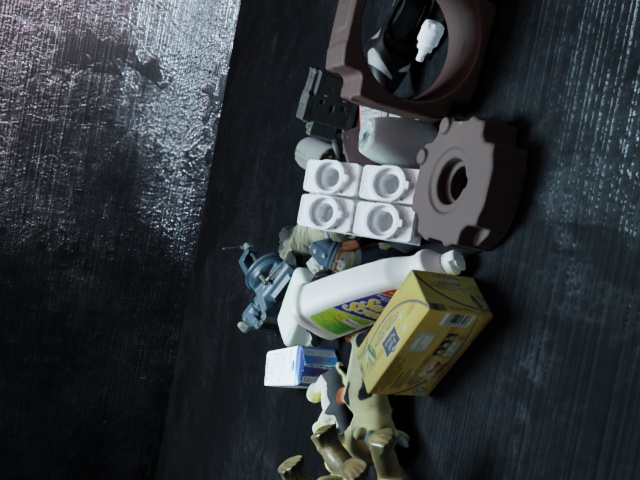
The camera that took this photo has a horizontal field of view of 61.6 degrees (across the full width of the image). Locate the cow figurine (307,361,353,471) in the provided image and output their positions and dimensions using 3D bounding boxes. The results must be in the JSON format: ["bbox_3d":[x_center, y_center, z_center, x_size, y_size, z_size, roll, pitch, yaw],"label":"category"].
[{"bbox_3d":[0.036,0.288,0.878,0.098,0.068,0.167,-57,31,34],"label":"cow figurine"}]

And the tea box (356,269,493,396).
[{"bbox_3d":[0.126,0.121,0.678,0.068,0.098,0.169,-105,34,-46],"label":"tea box"}]

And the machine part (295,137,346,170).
[{"bbox_3d":[0.005,-0.172,1.141,0.243,0.079,0.079,-138,60,-65],"label":"machine part"}]

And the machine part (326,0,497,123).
[{"bbox_3d":[0.119,-0.271,0.723,0.087,0.201,0.200,-142,64,-70],"label":"machine part"}]

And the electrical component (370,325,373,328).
[{"bbox_3d":[0.076,0.106,0.852,0.021,0.063,0.094,-115,32,-72],"label":"electrical component"}]

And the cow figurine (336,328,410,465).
[{"bbox_3d":[0.079,0.224,0.777,0.127,0.085,0.195,161,121,-69],"label":"cow figurine"}]

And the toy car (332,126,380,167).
[{"bbox_3d":[0.077,-0.128,0.931,0.202,0.089,0.053,-102,-14,-45],"label":"toy car"}]

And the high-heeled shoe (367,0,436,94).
[{"bbox_3d":[0.151,-0.349,0.849,0.145,0.086,0.248,-7,74,62],"label":"high-heeled shoe"}]

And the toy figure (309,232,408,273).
[{"bbox_3d":[0.060,0.029,0.805,0.058,0.154,0.064,166,113,-70],"label":"toy figure"}]

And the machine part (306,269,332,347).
[{"bbox_3d":[0.006,0.123,0.985,0.039,0.084,0.138,16,116,31],"label":"machine part"}]

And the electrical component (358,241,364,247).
[{"bbox_3d":[0.041,0.022,1.006,0.102,0.045,0.078,-130,52,-63],"label":"electrical component"}]

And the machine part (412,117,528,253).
[{"bbox_3d":[0.181,-0.071,0.679,0.179,0.056,0.179,-171,90,-68],"label":"machine part"}]

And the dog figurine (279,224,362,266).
[{"bbox_3d":[0.001,-0.002,0.966,0.190,0.121,0.172,-56,16,22],"label":"dog figurine"}]

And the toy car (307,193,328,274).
[{"bbox_3d":[-0.003,-0.022,1.121,0.073,0.056,0.202,127,146,-50],"label":"toy car"}]

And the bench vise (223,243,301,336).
[{"bbox_3d":[-0.146,0.104,1.312,0.241,0.129,0.223,52,123,40],"label":"bench vise"}]

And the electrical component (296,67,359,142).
[{"bbox_3d":[0.018,-0.272,1.098,0.058,0.115,0.134,-125,49,-67],"label":"electrical component"}]

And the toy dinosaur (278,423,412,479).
[{"bbox_3d":[0.034,0.349,0.692,0.198,0.105,0.471,62,149,3],"label":"toy dinosaur"}]

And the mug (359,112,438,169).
[{"bbox_3d":[0.116,-0.158,0.811,0.081,0.107,0.109,178,99,-67],"label":"mug"}]

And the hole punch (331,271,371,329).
[{"bbox_3d":[0.044,0.094,0.914,0.116,0.092,0.142,-140,58,-70],"label":"hole punch"}]
